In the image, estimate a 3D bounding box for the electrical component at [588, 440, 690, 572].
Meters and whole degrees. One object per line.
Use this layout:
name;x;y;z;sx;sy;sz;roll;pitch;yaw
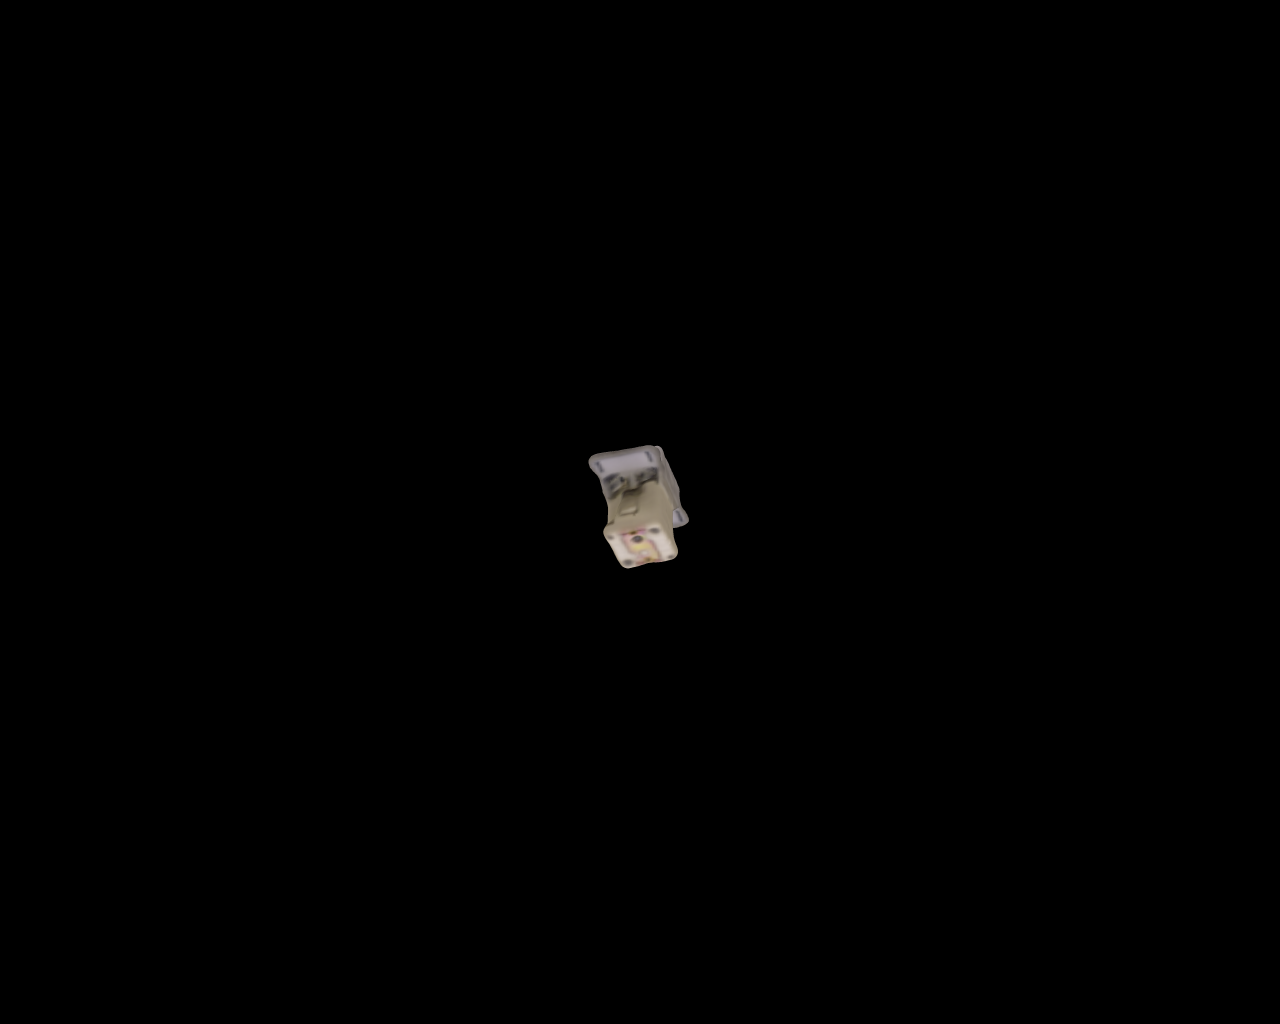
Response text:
electrical component;0.001;-0.003;0.650;0.042;0.064;0.081;-11;-39;14
